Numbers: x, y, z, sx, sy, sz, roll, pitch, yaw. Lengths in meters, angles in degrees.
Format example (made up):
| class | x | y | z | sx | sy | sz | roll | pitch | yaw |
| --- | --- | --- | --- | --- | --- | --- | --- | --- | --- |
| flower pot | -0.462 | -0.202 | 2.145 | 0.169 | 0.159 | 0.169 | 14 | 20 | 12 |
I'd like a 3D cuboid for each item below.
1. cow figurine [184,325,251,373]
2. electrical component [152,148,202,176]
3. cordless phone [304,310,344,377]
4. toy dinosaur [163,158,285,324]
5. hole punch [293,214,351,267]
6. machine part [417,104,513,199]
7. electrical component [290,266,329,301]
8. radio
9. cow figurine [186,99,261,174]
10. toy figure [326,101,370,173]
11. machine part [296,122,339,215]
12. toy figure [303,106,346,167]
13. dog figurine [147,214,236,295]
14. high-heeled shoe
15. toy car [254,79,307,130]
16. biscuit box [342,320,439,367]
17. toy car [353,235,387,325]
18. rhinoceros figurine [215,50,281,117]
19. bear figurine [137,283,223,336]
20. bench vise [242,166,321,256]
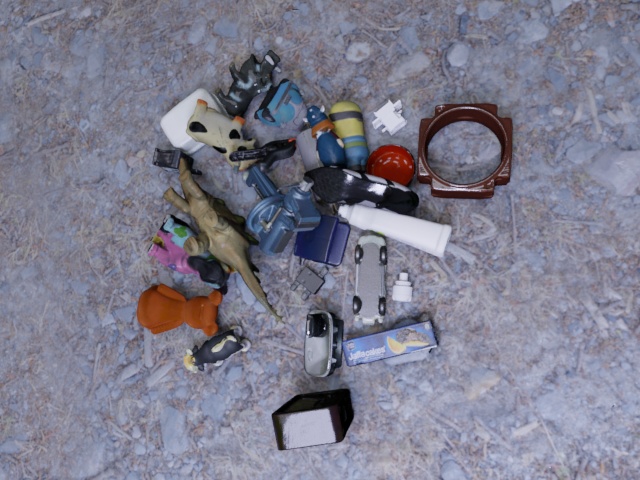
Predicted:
| class | x | y | z | sx | sy | sz | roll | pitch | yaw |
| --- | --- | --- | --- | --- | --- | --- | --- | --- | --- |
| cow figurine | -0.253 | 0.262 | 1.249 | 0.167 | 0.098 | 0.068 | -28 | 82 | 8 |
| electrical component | -0.354 | -0.195 | 1.357 | 0.119 | 0.074 | 0.047 | 8 | 84 | 19 |
| cordless phone | -0.005 | 0.222 | 1.149 | 0.089 | 0.184 | 0.146 | 2 | 82 | 10 |
| toy dinosaur | -0.219 | -0.009 | 1.225 | 0.105 | 0.198 | 0.472 | -37 | 64 | 15 |
| hole punch | -0.003 | -0.004 | 1.235 | 0.116 | 0.092 | 0.142 | 13 | 88 | 19 |
| machine part | 0.318 | -0.195 | 1.184 | 0.202 | 0.087 | 0.201 | 3 | 82 | 16 |
| electrical component | -0.024 | 0.093 | 1.257 | 0.063 | 0.021 | 0.094 | 40 | 93 | 17 |
| radio | -0.007 | 0.362 | 1.105 | 0.131 | 0.229 | 0.073 | -11 | 83 | 9 |
| cow figurine | -0.230 | -0.241 | 1.303 | 0.195 | 0.085 | 0.127 | 25 | 91 | -15 |
| toy figure | 0.070 | -0.236 | 1.255 | 0.089 | 0.082 | 0.180 | -19 | 76 | 15 |
| machine part | 0.002 | -0.175 | 1.263 | 0.079 | 0.079 | 0.243 | -19 | 77 | 10 |
| toy figure | 0.011 | -0.229 | 1.208 | 0.064 | 0.057 | 0.154 | -20 | 79 | -4 |
| dog figurine | -0.300 | 0.040 | 1.299 | 0.219 | 0.192 | 0.108 | 35 | 88 | -18 |
| high-heeled shoe | 0.094 | -0.117 | 1.182 | 0.249 | 0.145 | 0.086 | 29 | 119 | 34 |
| toy car | -0.086 | -0.309 | 1.288 | 0.103 | 0.162 | 0.109 | 33 | 79 | -20 |
| biscuit box | 0.152 | 0.226 | 1.171 | 0.203 | 0.062 | 0.059 | -16 | 77 | 11 |
| toy car | 0.113 | 0.090 | 1.207 | 0.074 | 0.056 | 0.201 | 2 | 83 | 8 |
| rhinoceros figurine | -0.176 | -0.394 | 1.345 | 0.112 | 0.073 | 0.190 | 38 | 92 | 17 |
| bear figurine | -0.330 | 0.167 | 1.289 | 0.196 | 0.132 | 0.120 | 3 | 83 | -4 |
| bench vise | -0.107 | -0.092 | 1.234 | 0.241 | 0.129 | 0.223 | 53 | 140 | 28 |
